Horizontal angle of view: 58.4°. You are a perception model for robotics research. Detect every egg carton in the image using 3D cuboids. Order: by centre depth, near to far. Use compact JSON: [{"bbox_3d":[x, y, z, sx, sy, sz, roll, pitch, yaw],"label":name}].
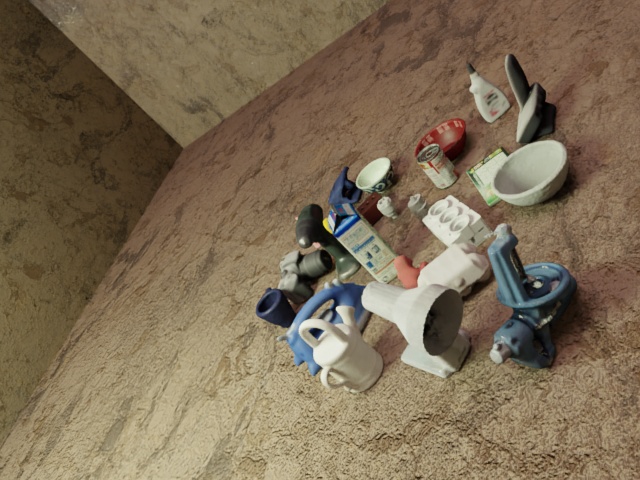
[{"bbox_3d":[0.275,0.075,1.184,0.150,0.069,0.107,-41,27,8],"label":"egg carton"}]

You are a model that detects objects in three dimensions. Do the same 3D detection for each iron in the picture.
[{"bbox_3d":[0.016,0.176,1.323,0.258,0.142,0.118,-53,28,-15],"label":"iron"}]

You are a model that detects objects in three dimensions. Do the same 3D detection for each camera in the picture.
[{"bbox_3d":[-0.042,0.082,1.581,0.136,0.101,0.143,-26,33,33],"label":"camera"}]

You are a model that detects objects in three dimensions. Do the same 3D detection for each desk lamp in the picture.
[{"bbox_3d":[0.182,0.157,1.039,0.202,0.214,0.118,5,55,56],"label":"desk lamp"}]

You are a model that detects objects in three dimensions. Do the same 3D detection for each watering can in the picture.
[{"bbox_3d":[0.035,0.216,1.181,0.100,0.194,0.173,-32,30,24],"label":"watering can"}]

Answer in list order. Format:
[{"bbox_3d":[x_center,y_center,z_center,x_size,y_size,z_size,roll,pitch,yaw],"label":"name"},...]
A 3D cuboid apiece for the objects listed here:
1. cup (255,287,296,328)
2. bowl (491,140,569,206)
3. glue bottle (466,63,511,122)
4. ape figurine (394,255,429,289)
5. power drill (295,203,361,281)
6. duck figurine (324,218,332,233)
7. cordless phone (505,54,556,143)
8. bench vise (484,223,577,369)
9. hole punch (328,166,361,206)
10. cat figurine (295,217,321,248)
[{"bbox_3d":[-0.112,0.185,1.540,0.091,0.095,0.117,-38,28,12],"label":"cup"},{"bbox_3d":[0.455,-0.128,1.214,0.167,0.075,0.167,-33,29,22],"label":"bowl"},{"bbox_3d":[0.432,-0.397,1.513,0.078,0.173,0.037,-43,27,3],"label":"glue bottle"},{"bbox_3d":[0.200,0.069,1.273,0.077,0.092,0.076,-10,43,48],"label":"ape figurine"},{"bbox_3d":[0.014,0.005,1.491,0.075,0.209,0.229,-36,28,16],"label":"power drill"},{"bbox_3d":[0.039,-0.028,1.638,0.077,0.086,0.104,-28,32,30],"label":"duck figurine"},{"bbox_3d":[0.475,-0.336,1.355,0.094,0.185,0.147,-22,35,37],"label":"cordless phone"},{"bbox_3d":[0.329,0.091,0.921,0.121,0.220,0.207,-16,39,43],"label":"bench vise"},{"bbox_3d":[0.066,-0.158,1.777,0.101,0.091,0.108,-24,33,34],"label":"hole punch"},{"bbox_3d":[-0.030,-0.040,1.716,0.067,0.118,0.127,-46,27,-2],"label":"cat figurine"}]
